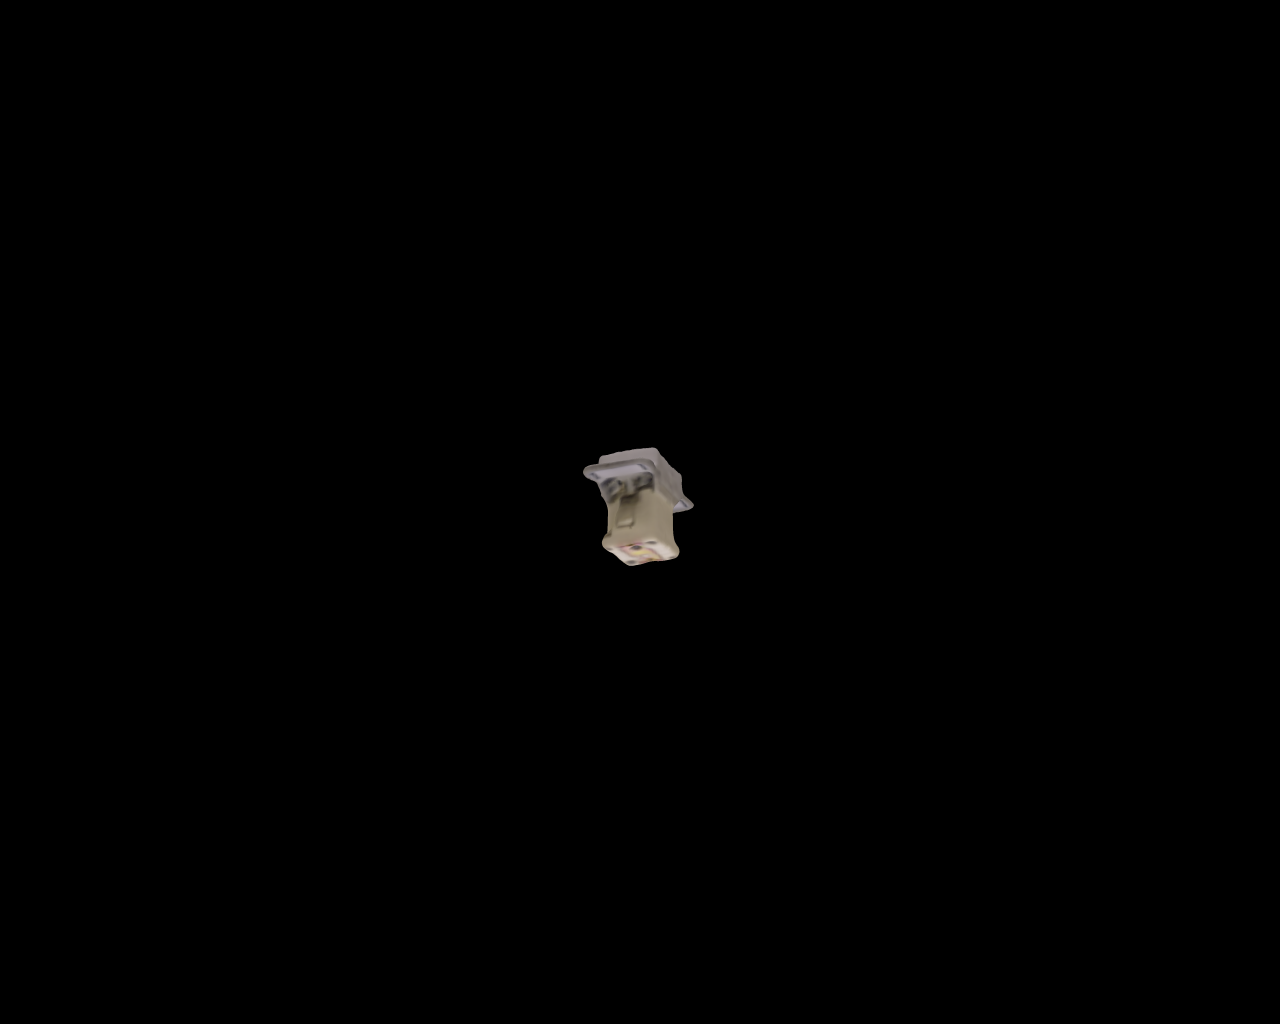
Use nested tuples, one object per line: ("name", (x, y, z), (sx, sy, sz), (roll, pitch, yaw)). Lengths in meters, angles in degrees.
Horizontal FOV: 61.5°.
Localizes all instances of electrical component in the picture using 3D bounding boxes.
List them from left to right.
("electrical component", (0.001, -0.003, 0.650), (0.042, 0.064, 0.081), (-9, -24, 22))
